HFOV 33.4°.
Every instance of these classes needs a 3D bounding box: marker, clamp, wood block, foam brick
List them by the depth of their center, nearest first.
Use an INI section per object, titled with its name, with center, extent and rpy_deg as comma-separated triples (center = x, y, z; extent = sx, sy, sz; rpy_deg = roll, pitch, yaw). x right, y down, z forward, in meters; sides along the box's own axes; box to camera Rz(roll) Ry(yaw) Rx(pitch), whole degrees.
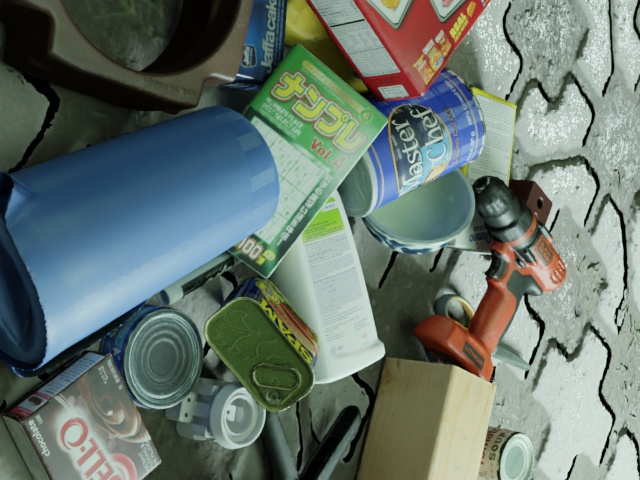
[marker]
center = -0.094, 0.024, 0.937
extent = 0.120, 0.020, 0.020
rpy_deg = -31, 113, -41
[clamp]
center = -0.027, 0.228, 1.002
extent = 0.120, 0.039, 0.171
rpy_deg = 20, 79, -30
[wood block]
center = 0.103, 0.235, 1.100
extent = 0.090, 0.091, 0.206
rpy_deg = 28, 71, -44
[foam brick]
center = 0.231, -0.025, 1.254
extent = 0.053, 0.051, 0.078
rpy_deg = 42, 62, -39

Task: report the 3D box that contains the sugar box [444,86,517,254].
[sugar box]
center = 0.171, -0.075, 1.196
extent = 0.093, 0.048, 0.176
rpy_deg = 11, 87, -46

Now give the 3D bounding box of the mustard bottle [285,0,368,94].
[mustard bottle]
center = 0.023, -0.196, 1.027
extent = 0.191, 0.058, 0.096
rpy_deg = 38, 62, -41

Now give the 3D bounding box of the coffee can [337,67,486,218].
[coffee can]
center = 0.073, -0.095, 1.024
extent = 0.140, 0.103, 0.103
rpy_deg = -27, 111, -25

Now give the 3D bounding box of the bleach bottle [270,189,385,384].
[bleach bottle]
center = -0.007, 0.001, 1.000
extent = 0.102, 0.068, 0.251
rpy_deg = -19, 102, -48

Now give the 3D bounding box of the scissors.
[scissors]
center = 0.184, 0.137, 1.236
extent = 0.201, 0.016, 0.096
rpy_deg = 46, 61, -37

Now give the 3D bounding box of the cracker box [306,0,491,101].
[cracker box]
center = 0.054, -0.256, 0.948
extent = 0.213, 0.072, 0.164
rpy_deg = 51, 59, -28

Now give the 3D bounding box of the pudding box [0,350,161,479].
[pudding box]
center = -0.184, 0.156, 0.833
extent = 0.089, 0.039, 0.113
rpy_deg = -40, 119, -38

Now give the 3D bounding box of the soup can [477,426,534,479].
[soup can]
center = 0.173, 0.235, 1.165
extent = 0.068, 0.102, 0.068
rpy_deg = -3, 94, -46

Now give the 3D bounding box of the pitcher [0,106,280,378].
[pitcher]
center = -0.149, -0.006, 0.797
extent = 0.242, 0.149, 0.145
rpy_deg = -29, 97, -39

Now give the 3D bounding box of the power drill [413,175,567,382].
[power drill]
center = 0.180, 0.046, 1.150
extent = 0.187, 0.057, 0.184
rpy_deg = -54, 127, -14

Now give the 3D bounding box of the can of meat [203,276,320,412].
[can of meat]
center = -0.046, 0.086, 0.923
extent = 0.102, 0.057, 0.084
rpy_deg = 51, 13, -7

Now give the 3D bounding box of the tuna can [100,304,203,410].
[tuna can]
center = -0.138, 0.097, 0.883
extent = 0.085, 0.034, 0.086
rpy_deg = -2, 92, -46
